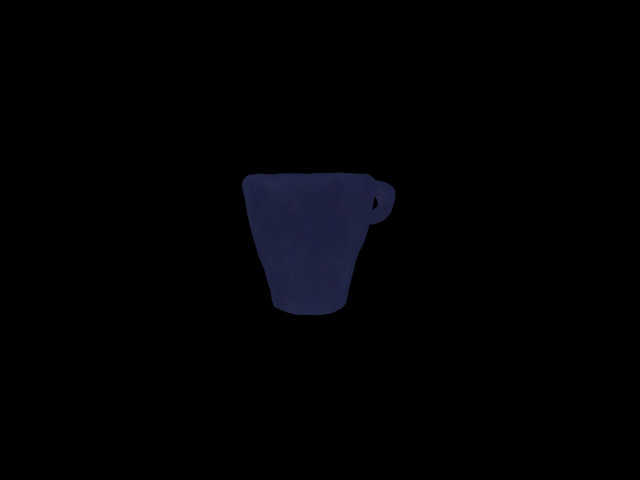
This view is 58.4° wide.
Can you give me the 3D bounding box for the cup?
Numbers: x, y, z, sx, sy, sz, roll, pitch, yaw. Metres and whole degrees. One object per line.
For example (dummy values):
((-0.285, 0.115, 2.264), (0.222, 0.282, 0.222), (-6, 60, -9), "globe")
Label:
((0.004, 0.001, 0.400), (0.118, 0.095, 0.091), (-3, 6, -33), "cup")
